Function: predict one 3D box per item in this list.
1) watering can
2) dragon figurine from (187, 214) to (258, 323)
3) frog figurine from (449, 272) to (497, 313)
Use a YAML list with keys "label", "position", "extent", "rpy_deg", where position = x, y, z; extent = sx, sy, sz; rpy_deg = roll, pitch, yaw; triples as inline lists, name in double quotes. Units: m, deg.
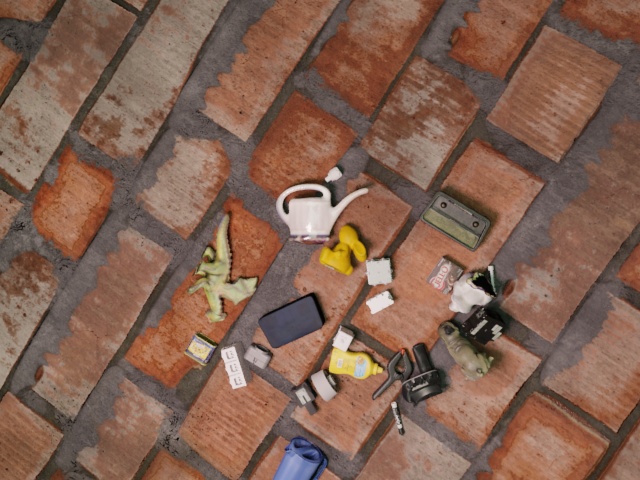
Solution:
- label: "watering can"
  position: [0.006, -0.095, 1.884]
  extent: [0.347, 0.104, 0.224]
  rpy_deg: [0, 90, 13]
- label: "dragon figurine"
  position: [-0.351, 0.132, 1.958]
  extent: [0.242, 0.123, 0.408]
  rpy_deg: [27, 96, -10]
- label: "frog figurine"
  position: [0.533, 0.194, 1.830]
  extent: [0.137, 0.126, 0.156]
  rpy_deg: [18, 135, -13]
